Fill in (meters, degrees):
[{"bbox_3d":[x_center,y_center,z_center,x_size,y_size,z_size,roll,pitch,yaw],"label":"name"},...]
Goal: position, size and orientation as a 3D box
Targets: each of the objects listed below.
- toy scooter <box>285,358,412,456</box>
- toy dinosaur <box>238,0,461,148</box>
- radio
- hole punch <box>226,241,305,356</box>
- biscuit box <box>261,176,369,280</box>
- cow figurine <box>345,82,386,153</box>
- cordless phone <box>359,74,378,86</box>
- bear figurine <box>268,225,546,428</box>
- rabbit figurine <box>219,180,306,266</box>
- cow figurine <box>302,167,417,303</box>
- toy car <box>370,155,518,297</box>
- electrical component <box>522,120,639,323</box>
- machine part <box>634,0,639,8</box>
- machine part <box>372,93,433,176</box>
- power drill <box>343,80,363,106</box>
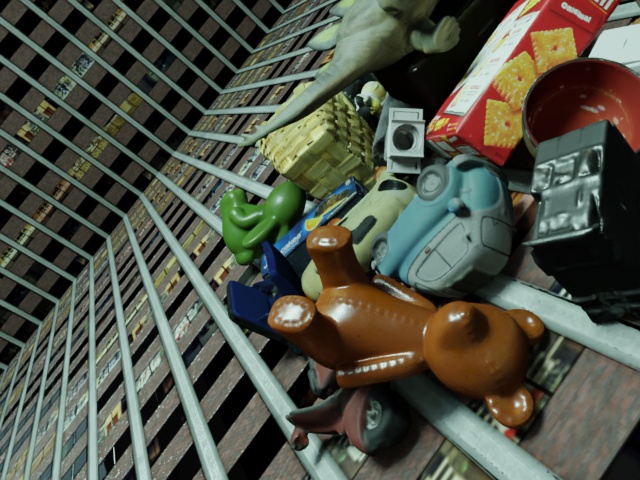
[{"bbox_3d":[0.019,0.147,0.558,0.135,0.075,0.184,-37,33,24],"label":"toy scooter"},{"bbox_3d":[0.084,-0.274,0.673,0.471,0.105,0.199,-45,26,-14],"label":"toy dinosaur"},{"bbox_3d":[0.179,-0.290,0.735,0.229,0.073,0.131,-47,35,-5],"label":"radio"},{"bbox_3d":[-0.054,0.073,0.723,0.092,0.115,0.142,-55,23,9],"label":"hole punch"},{"bbox_3d":[-0.002,-0.002,0.801,0.202,0.062,0.059,-41,27,20],"label":"biscuit box"},{"bbox_3d":[0.061,-0.207,0.961,0.167,0.068,0.098,-49,31,13],"label":"cow figurine"},{"bbox_3d":[0.117,-0.377,0.998,0.089,0.146,0.184,-14,47,43],"label":"cordless phone"},{"bbox_3d":[0.077,0.072,0.447,0.196,0.131,0.120,5,52,33],"label":"bear figurine"},{"bbox_3d":[-0.096,-0.037,0.933,0.170,0.121,0.159,-33,37,38],"label":"rabbit figurine"},{"bbox_3d":[0.054,0.007,0.680,0.195,0.085,0.127,-46,20,9],"label":"cow figurine"},{"bbox_3d":[0.131,0.003,0.537,0.161,0.109,0.103,-50,42,23],"label":"toy car"},{"bbox_3d":[0.214,-0.021,0.410,0.058,0.114,0.134,-15,45,48],"label":"electrical component"},{"bbox_3d":[0.400,-0.309,0.518,0.201,0.087,0.201,-30,33,34],"label":"machine part"},{"bbox_3d":[0.129,-0.181,0.806,0.079,0.079,0.243,-27,36,41],"label":"machine part"},{"bbox_3d":[-0.001,-0.274,1.154,0.207,0.086,0.232,16,73,55],"label":"power drill"}]
